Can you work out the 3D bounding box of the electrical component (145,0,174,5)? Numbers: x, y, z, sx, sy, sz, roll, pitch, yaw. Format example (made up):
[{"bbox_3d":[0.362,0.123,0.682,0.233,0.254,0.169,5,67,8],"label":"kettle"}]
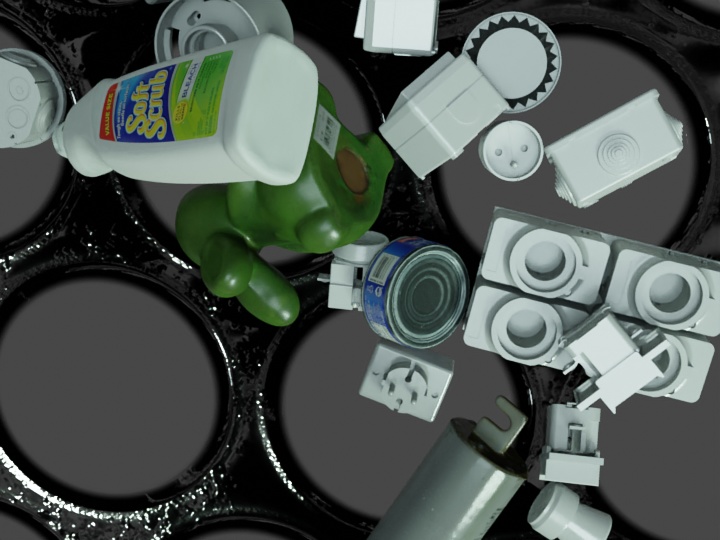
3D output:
[{"bbox_3d":[-0.147,-0.249,0.822,0.096,0.061,0.061,-38,96,20],"label":"electrical component"}]

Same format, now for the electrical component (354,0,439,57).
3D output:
[{"bbox_3d":[0.031,-0.210,0.807,0.061,0.061,0.096,5,102,5],"label":"electrical component"}]

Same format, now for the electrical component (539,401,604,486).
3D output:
[{"bbox_3d":[0.170,0.139,0.864,0.042,0.081,0.063,7,80,4],"label":"electrical component"}]

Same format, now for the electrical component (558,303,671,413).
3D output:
[{"bbox_3d":[0.185,0.063,0.795,0.081,0.042,0.063,-39,94,12],"label":"electrical component"}]

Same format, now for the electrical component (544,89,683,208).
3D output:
[{"bbox_3d":[0.189,-0.086,0.799,0.100,0.100,0.048,-28,85,11],"label":"electrical component"}]

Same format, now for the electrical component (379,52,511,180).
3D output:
[{"bbox_3d":[0.057,-0.115,0.812,0.062,0.096,0.061,-43,95,-16],"label":"electrical component"}]

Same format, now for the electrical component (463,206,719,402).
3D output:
[{"bbox_3d":[0.184,0.027,0.842,0.186,0.060,0.105,14,103,3],"label":"electrical component"}]

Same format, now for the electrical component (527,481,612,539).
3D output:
[{"bbox_3d":[0.173,0.207,0.889,0.055,0.045,0.045,34,103,-1],"label":"electrical component"}]

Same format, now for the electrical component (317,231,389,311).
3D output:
[{"bbox_3d":[0.000,0.000,0.864,0.066,0.048,0.055,6,110,5],"label":"electrical component"}]

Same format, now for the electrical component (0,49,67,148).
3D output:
[{"bbox_3d":[-0.281,-0.136,0.861,0.080,0.051,0.080,1,102,6],"label":"electrical component"}]

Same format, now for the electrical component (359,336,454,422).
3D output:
[{"bbox_3d":[0.036,0.091,0.863,0.066,0.076,0.047,21,103,2],"label":"electrical component"}]

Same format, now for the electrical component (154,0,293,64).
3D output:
[{"bbox_3d":[-0.108,-0.176,0.841,0.099,0.064,0.099,6,113,15],"label":"electrical component"}]

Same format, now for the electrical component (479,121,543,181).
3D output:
[{"bbox_3d":[0.112,-0.091,0.814,0.043,0.081,0.043,0,98,2],"label":"electrical component"}]
